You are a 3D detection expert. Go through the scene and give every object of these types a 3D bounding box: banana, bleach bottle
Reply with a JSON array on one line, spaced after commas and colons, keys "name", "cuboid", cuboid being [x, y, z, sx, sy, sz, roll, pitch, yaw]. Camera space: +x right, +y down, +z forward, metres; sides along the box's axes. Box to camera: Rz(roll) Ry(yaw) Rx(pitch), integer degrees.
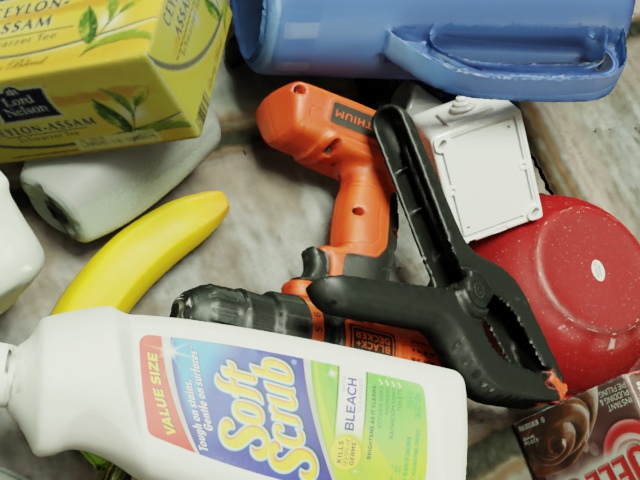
[{"name": "banana", "cuboid": [-0.115, 0.041, 0.613, 0.069, 0.037, 0.197, 18, 54, 3]}, {"name": "bleach bottle", "cuboid": [-0.050, 0.094, 0.540, 0.250, 0.068, 0.102, 12, 70, -19]}]

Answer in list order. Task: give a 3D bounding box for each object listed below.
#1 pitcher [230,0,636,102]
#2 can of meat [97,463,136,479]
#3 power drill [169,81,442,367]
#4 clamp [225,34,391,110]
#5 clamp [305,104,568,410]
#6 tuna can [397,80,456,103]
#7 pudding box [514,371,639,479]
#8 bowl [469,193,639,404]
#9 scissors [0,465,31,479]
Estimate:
[{"name": "pitcher", "cuboid": [0.072, -0.156, 0.685, 0.242, 0.149, 0.145, -4, 95, -17]}, {"name": "can of meat", "cuboid": [-0.070, 0.123, 0.588, 0.084, 0.058, 0.102, 30, 59, -10]}, {"name": "power drill", "cuboid": [-0.004, 0.001, 0.654, 0.184, 0.057, 0.187, 18, 62, -33]}, {"name": "clamp", "cuboid": [-0.001, -0.174, 0.757, 0.120, 0.039, 0.171, 12, 70, -21]}, {"name": "clamp", "cuboid": [0.075, 0.039, 0.635, 0.210, 0.036, 0.164, 50, 42, -18]}, {"name": "tuna can", "cuboid": [0.100, -0.132, 0.787, 0.086, 0.034, 0.086, 9, 64, -19]}, {"name": "pudding box", "cuboid": [0.179, 0.137, 0.651, 0.039, 0.114, 0.090, -9, 70, -29]}, {"name": "bowl", "cuboid": [0.174, 0.029, 0.733, 0.162, 0.055, 0.162, 9, 64, -19]}, {"name": "scissors", "cuboid": [-0.093, 0.160, 0.501, 0.202, 0.016, 0.096, 15, 38, 1]}]
